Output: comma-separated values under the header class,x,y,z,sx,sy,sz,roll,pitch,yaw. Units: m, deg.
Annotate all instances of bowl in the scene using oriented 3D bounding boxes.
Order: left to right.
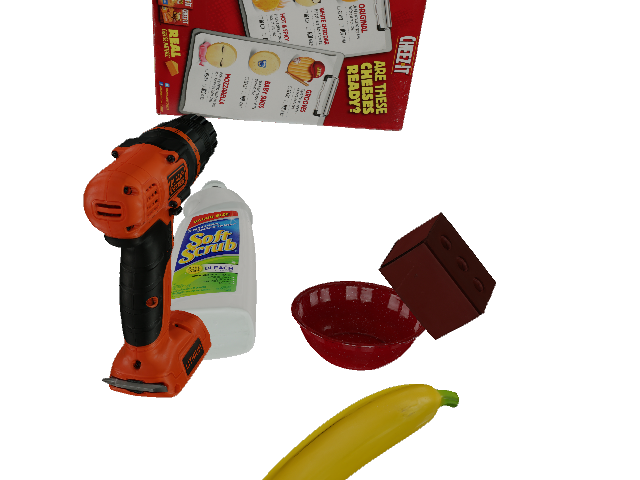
class,x,y,z,sx,sy,sz,roll,pitch,yaw
bowl,0.044,0.107,1.263,0.162,0.055,0.162,4,24,-2

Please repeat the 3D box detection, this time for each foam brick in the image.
class,x,y,z,sx,sy,sz,roll,pitch,yaw
foam brick,0.095,0.029,0.858,0.051,0.078,0.053,-33,11,33

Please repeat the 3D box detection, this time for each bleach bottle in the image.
class,x,y,z,sx,sy,sz,roll,pitch,yaw
bleach bottle,-0.119,0.018,1.120,0.102,0.068,0.251,-5,37,-2

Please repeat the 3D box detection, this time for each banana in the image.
class,x,y,z,sx,sy,sz,roll,pitch,yaw
banana,0.010,0.152,0.714,0.197,0.069,0.037,-35,43,-4

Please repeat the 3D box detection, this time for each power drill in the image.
class,x,y,z,sx,sy,sz,roll,pitch,yaw
power drill,-0.119,0.008,0.805,0.057,0.188,0.184,5,23,14

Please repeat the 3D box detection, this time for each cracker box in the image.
class,x,y,z,sx,sy,sz,roll,pitch,yaw
cracker box,-0.029,-0.177,0.878,0.213,0.072,0.164,3,-41,-4
